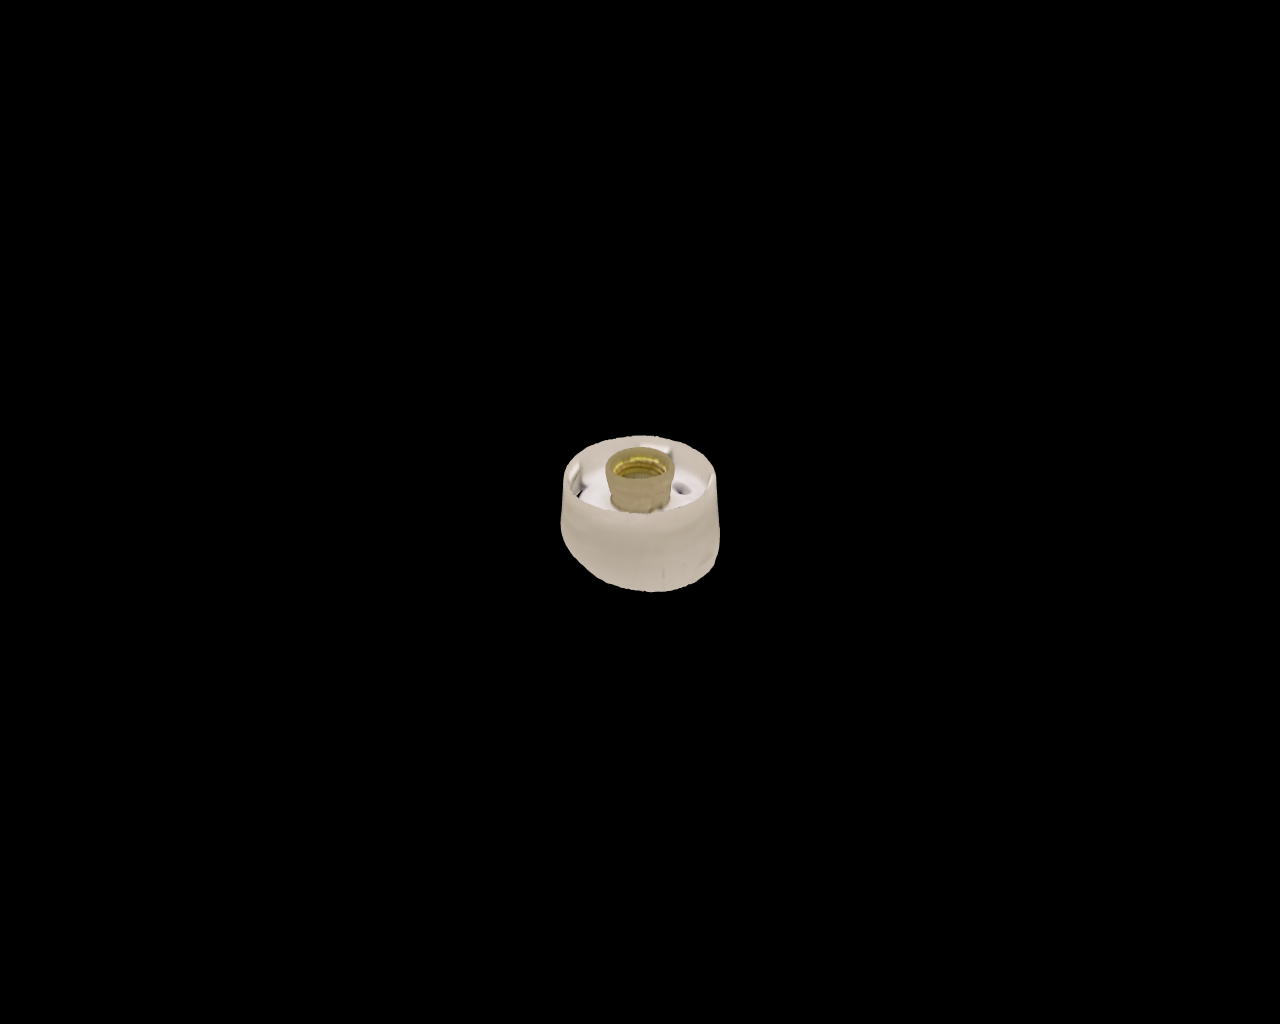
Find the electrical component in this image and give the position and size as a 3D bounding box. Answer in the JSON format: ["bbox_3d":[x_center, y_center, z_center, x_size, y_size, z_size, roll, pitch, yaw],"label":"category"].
[{"bbox_3d":[0.001,-0.003,0.650,0.099,0.064,0.099,0,34,0],"label":"electrical component"}]
